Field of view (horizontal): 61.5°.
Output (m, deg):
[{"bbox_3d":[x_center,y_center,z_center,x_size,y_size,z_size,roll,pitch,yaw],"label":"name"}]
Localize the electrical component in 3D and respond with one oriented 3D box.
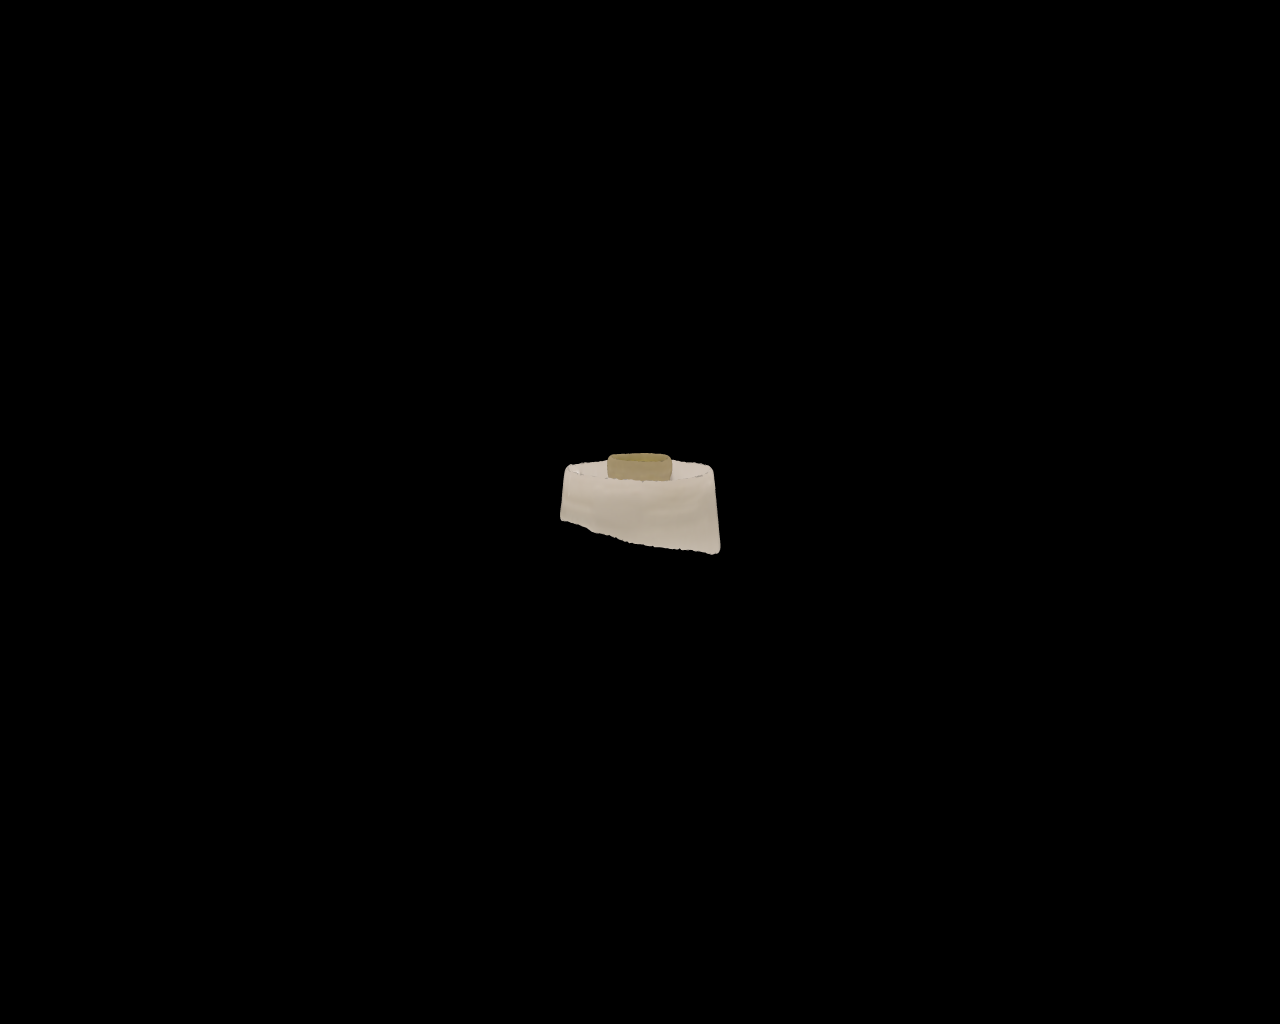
[{"bbox_3d":[0.001,-0.003,0.650,0.099,0.064,0.099,0,10,0],"label":"electrical component"}]
